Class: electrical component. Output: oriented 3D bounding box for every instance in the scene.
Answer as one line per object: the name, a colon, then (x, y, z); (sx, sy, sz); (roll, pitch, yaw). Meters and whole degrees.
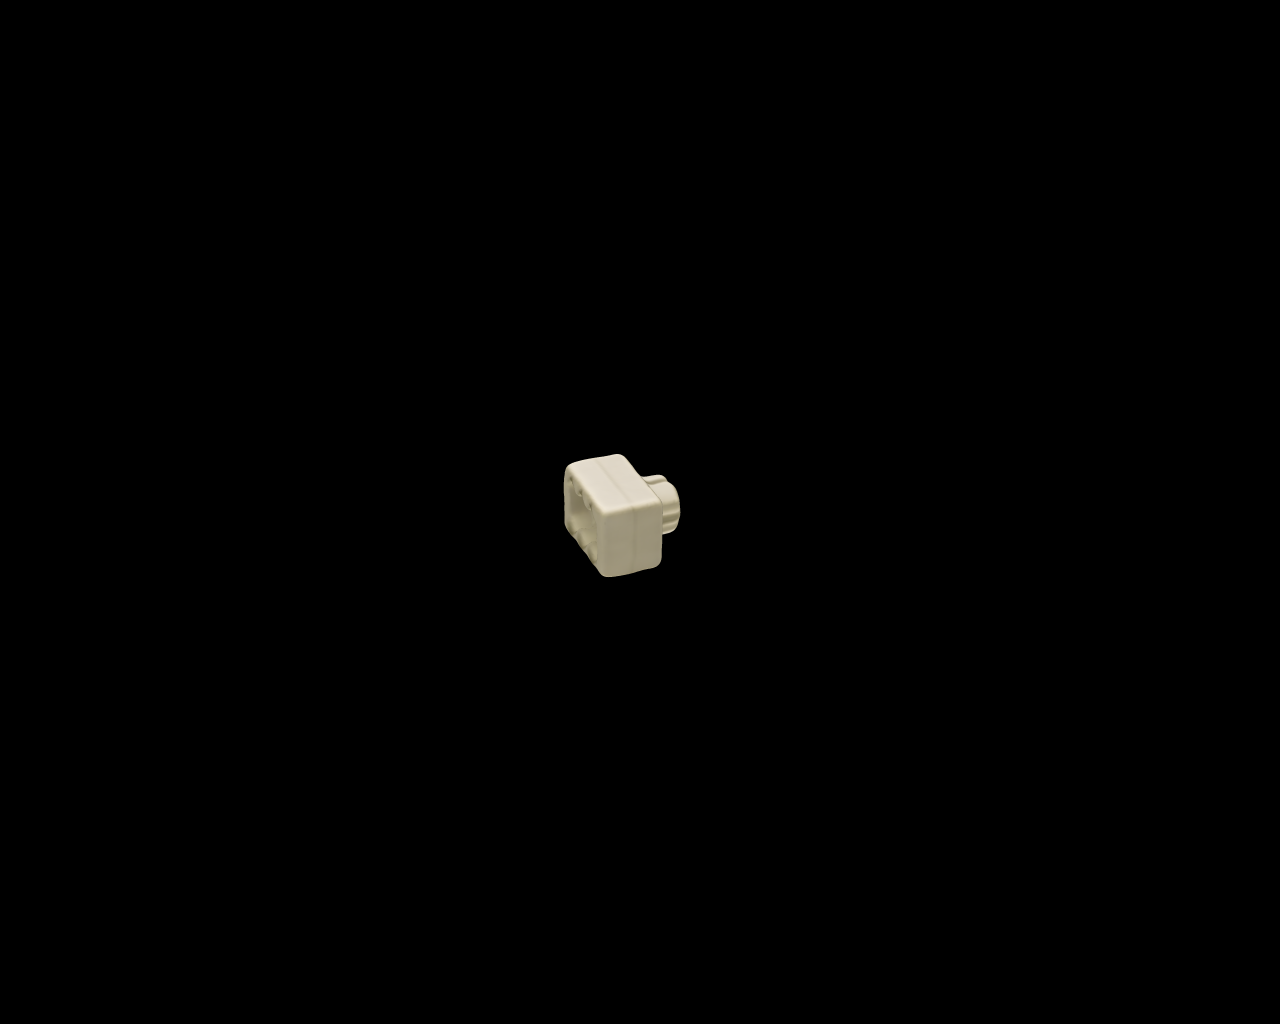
electrical component: (0.001, -0.003, 0.650); (0.077, 0.047, 0.066); (-12, 33, -19)
